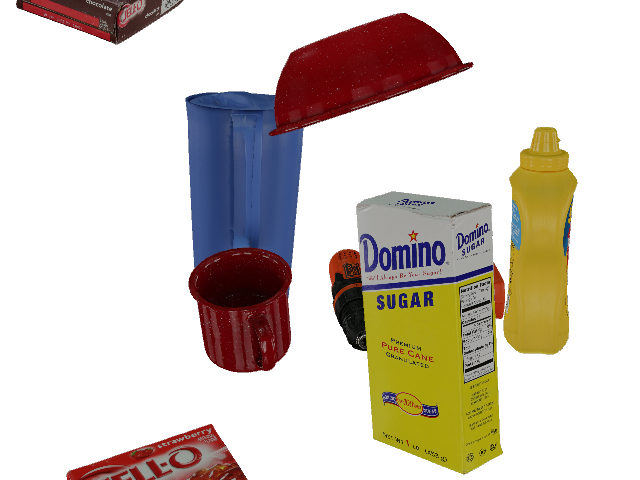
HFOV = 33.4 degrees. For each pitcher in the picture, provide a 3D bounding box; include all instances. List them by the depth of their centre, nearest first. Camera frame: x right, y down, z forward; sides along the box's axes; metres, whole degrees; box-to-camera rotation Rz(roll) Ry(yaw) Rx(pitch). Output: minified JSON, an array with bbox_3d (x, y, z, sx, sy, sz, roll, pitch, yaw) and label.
[{"bbox_3d":[-0.086,-0.042,1.192,0.145,0.243,0.148,15,20,39],"label":"pitcher"}]

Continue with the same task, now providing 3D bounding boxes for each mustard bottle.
[{"bbox_3d":[0.192,-0.004,0.935,0.058,0.192,0.096,2,18,11],"label":"mustard bottle"}]

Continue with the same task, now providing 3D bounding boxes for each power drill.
[{"bbox_3d":[0.106,0.059,1.191,0.187,0.057,0.184,-4,28,-5],"label":"power drill"}]

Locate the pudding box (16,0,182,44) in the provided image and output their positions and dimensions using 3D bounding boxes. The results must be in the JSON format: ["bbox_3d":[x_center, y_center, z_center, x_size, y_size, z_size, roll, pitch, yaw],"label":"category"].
[{"bbox_3d":[-0.165,-0.197,0.822,0.090,0.039,0.113,22,34,12],"label":"pudding box"}]

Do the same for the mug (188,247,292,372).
[{"bbox_3d":[-0.064,0.072,0.966,0.093,0.081,0.117,-17,38,-18],"label":"mug"}]

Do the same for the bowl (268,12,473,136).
[{"bbox_3d":[0.029,-0.129,0.800,0.162,0.055,0.162,-19,7,2],"label":"bowl"}]

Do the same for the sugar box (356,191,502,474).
[{"bbox_3d":[0.073,0.059,0.722,0.048,0.176,0.094,-18,18,-37],"label":"sugar box"}]

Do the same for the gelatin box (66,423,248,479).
[{"bbox_3d":[-0.087,0.142,0.585,0.089,0.030,0.073,-15,27,-20],"label":"gelatin box"}]
